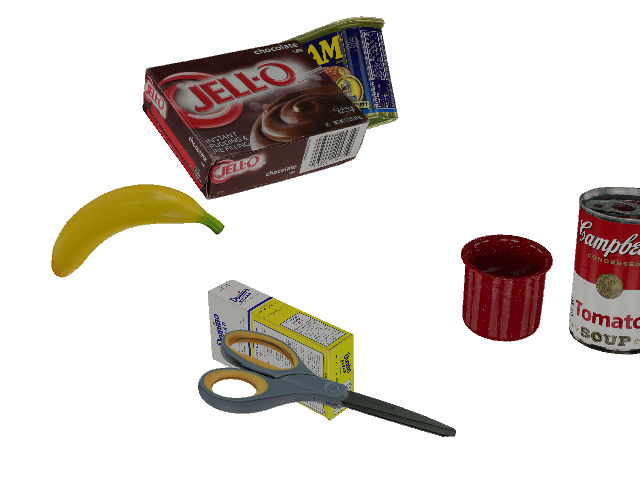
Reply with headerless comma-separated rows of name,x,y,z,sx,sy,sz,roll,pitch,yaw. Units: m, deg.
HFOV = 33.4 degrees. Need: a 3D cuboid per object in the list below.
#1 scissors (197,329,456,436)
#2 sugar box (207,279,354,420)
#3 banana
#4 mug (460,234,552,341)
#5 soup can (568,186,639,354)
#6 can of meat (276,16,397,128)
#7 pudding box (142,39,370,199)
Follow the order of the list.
scissors,-0.008,0.122,0.803,0.202,0.016,0.096,25,40,31
sugar box,-0.043,0.114,1.142,0.176,0.093,0.048,24,38,37
banana,-0.187,-0.013,0.991,0.198,0.069,0.037,-14,17,28
mug,0.188,0.045,1.117,0.093,0.081,0.117,-5,29,-8
soup can,0.212,0.020,0.753,0.068,0.102,0.068,0,22,0
can of meat,0.011,-0.132,0.897,0.102,0.084,0.057,-12,-1,40
pudding box,-0.041,-0.078,0.661,0.113,0.039,0.090,-16,52,-31
